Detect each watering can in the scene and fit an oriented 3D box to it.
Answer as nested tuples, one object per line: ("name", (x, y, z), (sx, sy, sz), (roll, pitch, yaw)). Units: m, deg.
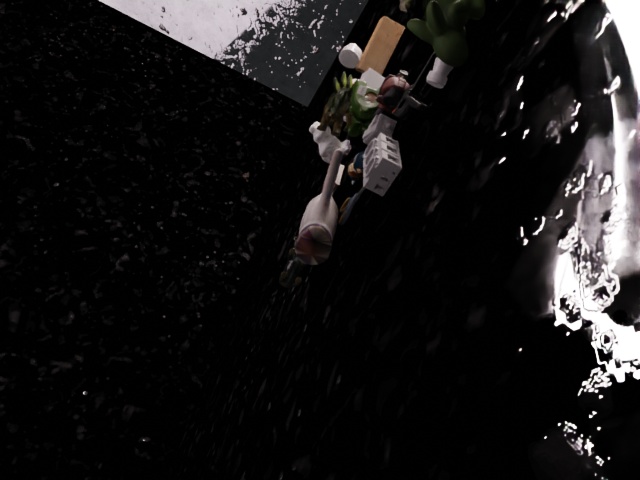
("watering can", (0.004, -0.074, 1.474), (0.230, 0.104, 0.339), (-76, 0, -47))

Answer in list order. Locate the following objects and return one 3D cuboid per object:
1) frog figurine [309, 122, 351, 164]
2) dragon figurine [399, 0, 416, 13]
("frog figurine", (0.023, -0.350, 1.876), (0.120, 0.159, 0.141), (-55, 15, 43))
("dragon figurine", (0.237, -0.601, 1.089), (0.417, 0.122, 0.239), (-83, 10, -69))
